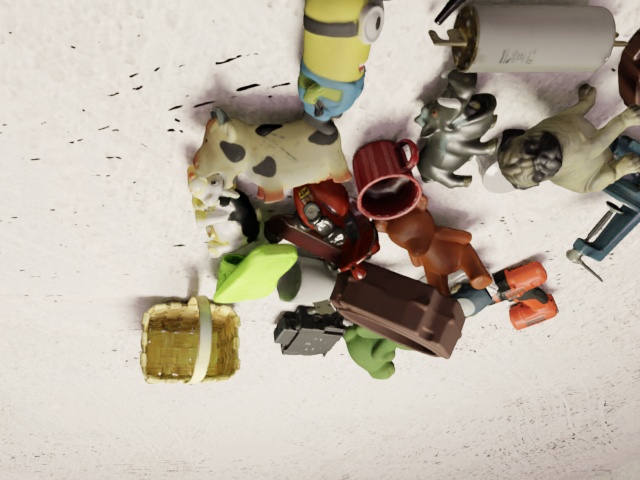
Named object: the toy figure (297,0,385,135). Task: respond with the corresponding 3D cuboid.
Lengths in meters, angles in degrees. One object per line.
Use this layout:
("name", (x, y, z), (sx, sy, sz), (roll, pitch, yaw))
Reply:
("toy figure", (0.014, -0.209, 0.615), (0.089, 0.082, 0.180), (2, 142, -17))

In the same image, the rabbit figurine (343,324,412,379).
("rabbit figurine", (0.141, 0.190, 1.109), (0.170, 0.121, 0.159), (-25, 119, 41))

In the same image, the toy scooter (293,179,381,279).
("toy scooter", (0.029, -0.016, 0.789), (0.075, 0.135, 0.183), (-33, 122, 26))

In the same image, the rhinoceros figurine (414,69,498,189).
("rhinoceros figurine", (0.182, -0.149, 0.727), (0.112, 0.073, 0.190), (15, 149, 5))

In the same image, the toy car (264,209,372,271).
("toy car", (-0.002, -0.003, 0.887), (0.202, 0.053, 0.089), (27, 149, -35))

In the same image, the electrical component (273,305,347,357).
("electrical component", (-0.027, 0.192, 1.119), (0.134, 0.058, 0.114), (9, 136, -23))

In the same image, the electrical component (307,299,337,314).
("electrical component", (0.007, 0.116, 1.036), (0.094, 0.021, 0.063), (-16, 119, 31))

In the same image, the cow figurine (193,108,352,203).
("cow figurine", (-0.066, -0.116, 0.695), (0.195, 0.085, 0.127), (-15, 103, -13))

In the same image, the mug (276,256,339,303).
("mug", (-0.019, 0.081, 0.966), (0.107, 0.081, 0.109), (7, 134, -35))

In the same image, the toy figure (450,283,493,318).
("toy figure", (0.243, 0.128, 1.004), (0.154, 0.064, 0.057), (-32, 159, 21))

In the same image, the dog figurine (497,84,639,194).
("dog figurine", (0.320, -0.100, 0.732), (0.190, 0.121, 0.172), (-30, 125, -13))

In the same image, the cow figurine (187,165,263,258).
("cow figurine", (-0.137, -0.048, 0.789), (0.098, 0.068, 0.167), (-13, 145, -5))

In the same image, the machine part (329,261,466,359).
("machine part", (0.128, 0.118, 0.887), (0.202, 0.087, 0.200), (18, 166, 25))

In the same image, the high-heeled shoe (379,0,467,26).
("high-heeled shoe", (0.096, -0.305, 0.516), (0.248, 0.086, 0.145), (15, 132, -33))

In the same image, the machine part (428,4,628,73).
("machine part", (0.248, -0.235, 0.631), (0.243, 0.079, 0.079), (-3, 141, -10))

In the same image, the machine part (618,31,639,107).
("machine part", (0.488, -0.231, 0.707), (0.179, 0.056, 0.179), (-5, 141, -4))

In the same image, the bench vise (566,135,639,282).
("bench vise", (0.499, -0.052, 0.863), (0.223, 0.129, 0.240), (21, 115, -23))

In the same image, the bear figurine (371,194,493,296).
("bear figurine", (0.183, 0.014, 0.890), (0.120, 0.132, 0.195), (-30, 143, 27))
